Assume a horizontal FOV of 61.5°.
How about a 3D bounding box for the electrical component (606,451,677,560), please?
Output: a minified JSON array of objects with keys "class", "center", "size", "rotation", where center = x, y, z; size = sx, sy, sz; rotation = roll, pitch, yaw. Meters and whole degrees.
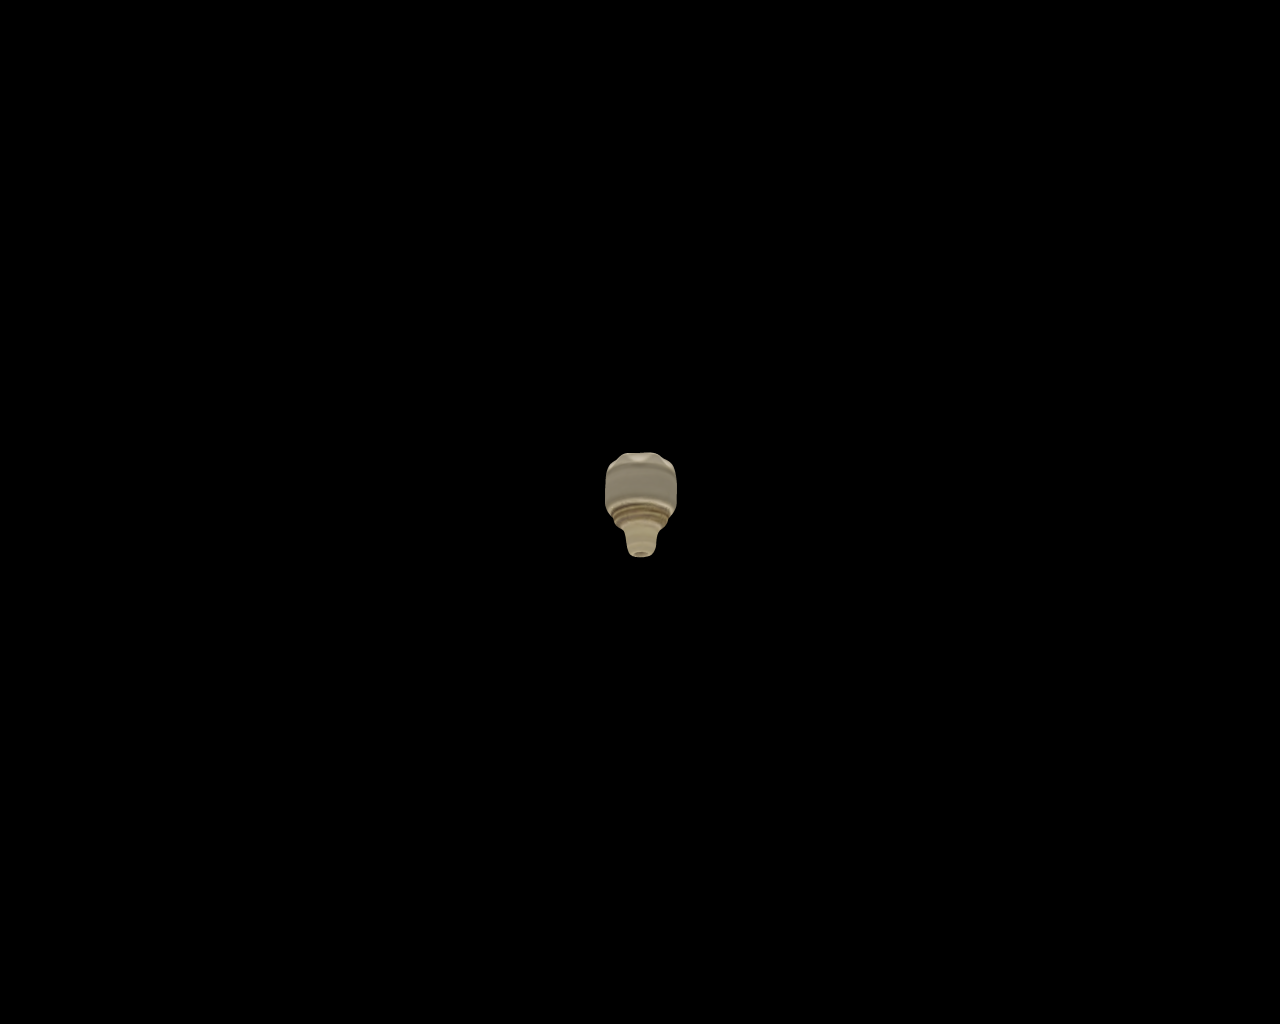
[{"class":"electrical component","center":[0.001,-0.003,0.650],"size":[0.043,0.062,0.043],"rotation":[0,-20,0]}]
